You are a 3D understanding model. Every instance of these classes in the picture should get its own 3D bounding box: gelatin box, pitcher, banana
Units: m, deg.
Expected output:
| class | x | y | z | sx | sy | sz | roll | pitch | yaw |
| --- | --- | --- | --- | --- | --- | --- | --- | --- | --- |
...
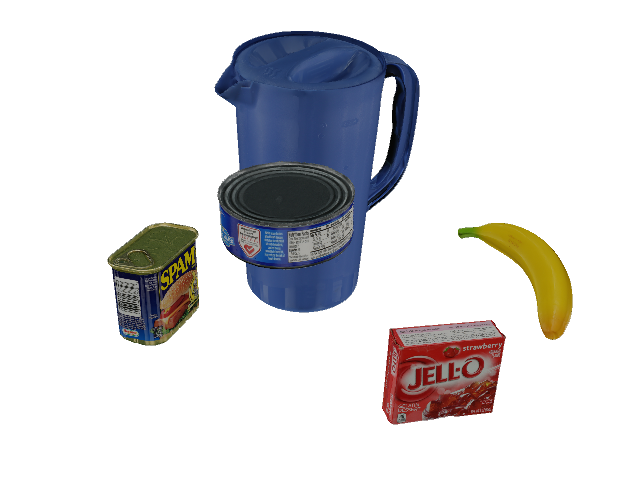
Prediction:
| class | x | y | z | sx | sy | sz | roll | pitch | yaw |
| --- | --- | --- | --- | --- | --- | --- | --- | --- | --- |
| gelatin box | 0.095 | 0.103 | 0.837 | 0.089 | 0.073 | 0.030 | -4 | 29 | -15 |
| pitcher | -0.003 | -0.061 | 0.977 | 0.149 | 0.243 | 0.144 | 14 | 34 | 17 |
| banana | 0.218 | 0.032 | 1.110 | 0.069 | 0.037 | 0.198 | -31 | 38 | -3 |

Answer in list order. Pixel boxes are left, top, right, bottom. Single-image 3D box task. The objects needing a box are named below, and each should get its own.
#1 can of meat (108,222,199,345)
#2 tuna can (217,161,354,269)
| class | x | y | z | sx | sy | sz | roll | pitch | yaw |
| --- | --- | --- | --- | --- | --- | --- | --- | --- | --- |
| can of meat | -0.158 | 0.042 | 1.037 | 0.057 | 0.084 | 0.102 | 9 | 27 | 19 |
| tuna can | -0.021 | -0.017 | 0.672 | 0.086 | 0.034 | 0.086 | -1 | 30 | 0 |
